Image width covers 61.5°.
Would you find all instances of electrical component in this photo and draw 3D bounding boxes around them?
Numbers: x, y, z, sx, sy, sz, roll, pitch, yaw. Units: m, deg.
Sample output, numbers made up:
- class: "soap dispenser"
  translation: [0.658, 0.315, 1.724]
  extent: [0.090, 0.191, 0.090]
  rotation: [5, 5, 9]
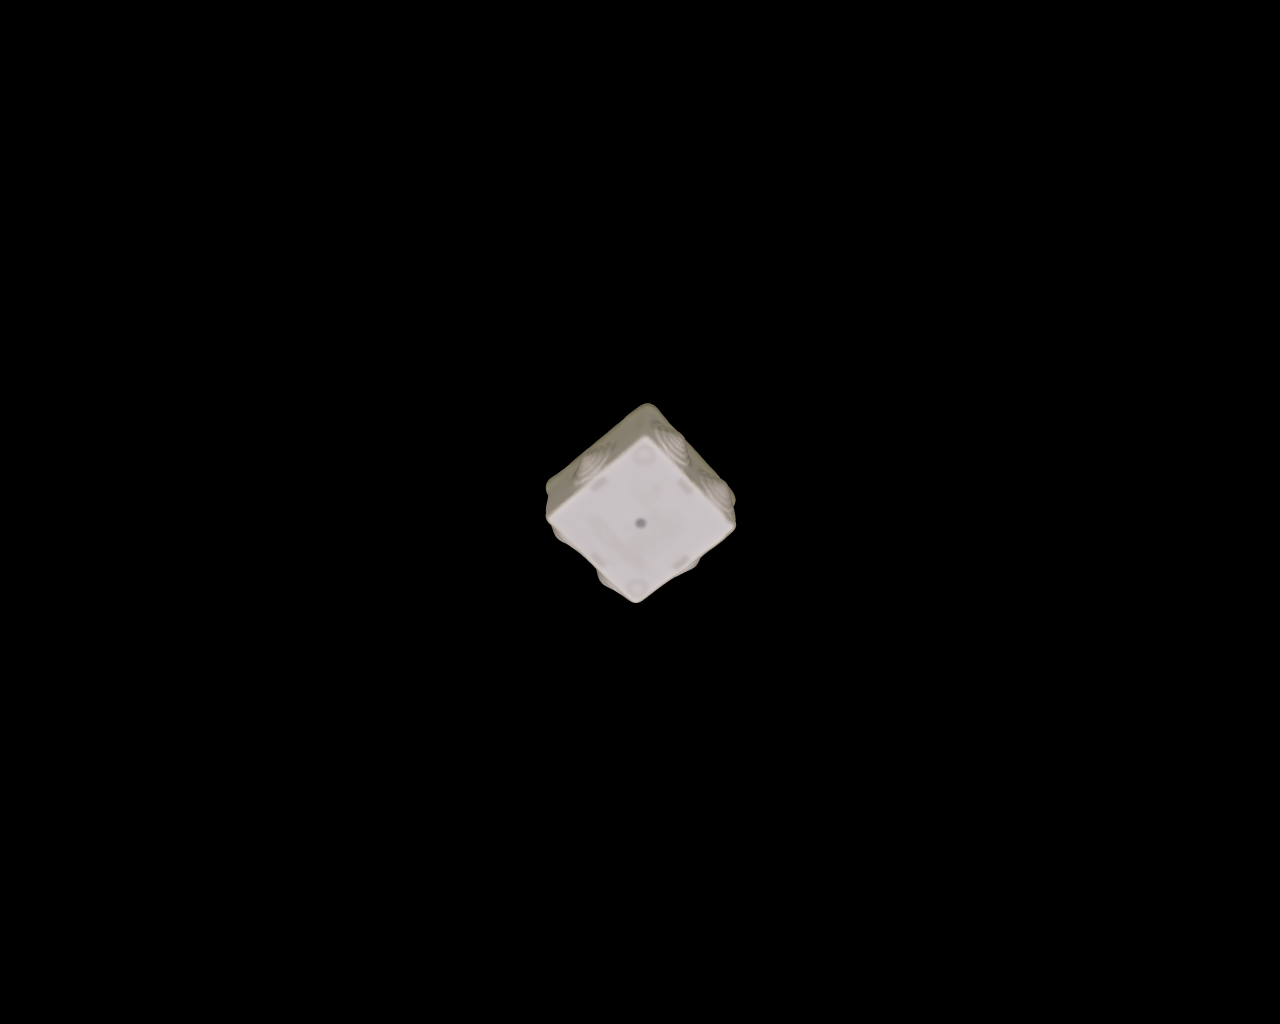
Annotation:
- class: "electrical component"
  translation: [0.001, -0.003, 0.650]
  extent: [0.099, 0.099, 0.048]
  rotation: [-38, 20, 16]
